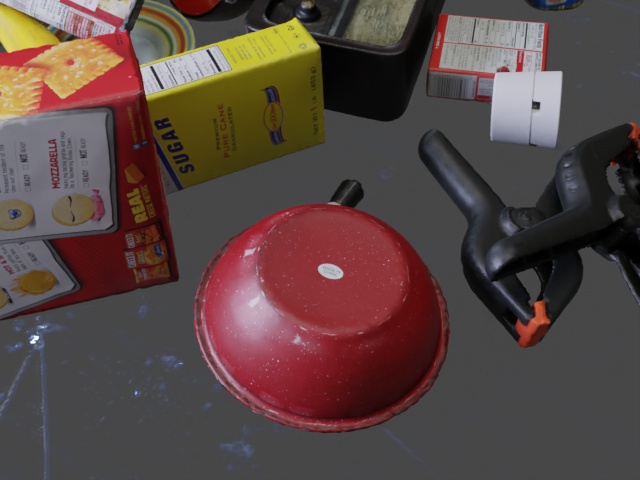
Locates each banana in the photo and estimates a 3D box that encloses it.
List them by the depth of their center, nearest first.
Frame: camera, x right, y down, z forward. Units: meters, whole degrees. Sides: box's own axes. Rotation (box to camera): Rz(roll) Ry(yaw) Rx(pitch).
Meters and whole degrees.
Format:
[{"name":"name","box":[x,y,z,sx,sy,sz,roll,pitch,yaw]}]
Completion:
[{"name":"banana","box":[-0.210,-0.123,0.774,0.069,0.037,0.198,10,28,-33]}]

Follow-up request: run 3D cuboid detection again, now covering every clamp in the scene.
[{"name":"clamp","box":[0.195,0.001,0.677,0.164,0.036,0.209,36,42,-4]},{"name":"clamp","box":[0.138,-0.008,0.705,0.120,0.039,0.171,-5,55,-9]}]

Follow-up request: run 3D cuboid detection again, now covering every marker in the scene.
[{"name":"marker","box":[-0.005,0.001,0.716,0.020,0.020,0.121,22,54,21]}]

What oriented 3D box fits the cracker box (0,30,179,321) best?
[{"name":"cracker box","box":[-0.205,-0.028,0.655,0.213,0.164,0.072,-12,47,-8]}]

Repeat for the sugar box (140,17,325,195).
[{"name":"sugar box","box":[-0.085,-0.085,0.747,0.176,0.093,0.048,-22,50,-15]}]

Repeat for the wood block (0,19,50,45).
[{"name":"wood block","box":[-0.237,-0.241,0.893,0.205,0.090,0.091,-28,54,-21]}]

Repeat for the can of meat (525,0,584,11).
[{"name":"can of meat","box":[0.189,-0.252,0.884,0.057,0.084,0.102,-9,49,-5]}]

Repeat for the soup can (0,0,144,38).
[{"name":"soup can","box":[-0.187,-0.192,0.810,0.102,0.069,0.068,23,50,-9]}]

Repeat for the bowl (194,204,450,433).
[{"name":"bowl","box":[0.005,0.032,0.647,0.162,0.055,0.162,4,54,-5]}]

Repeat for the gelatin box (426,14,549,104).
[{"name":"gelatin box","box":[0.130,-0.139,0.825,0.089,0.030,0.073,7,48,8]}]
